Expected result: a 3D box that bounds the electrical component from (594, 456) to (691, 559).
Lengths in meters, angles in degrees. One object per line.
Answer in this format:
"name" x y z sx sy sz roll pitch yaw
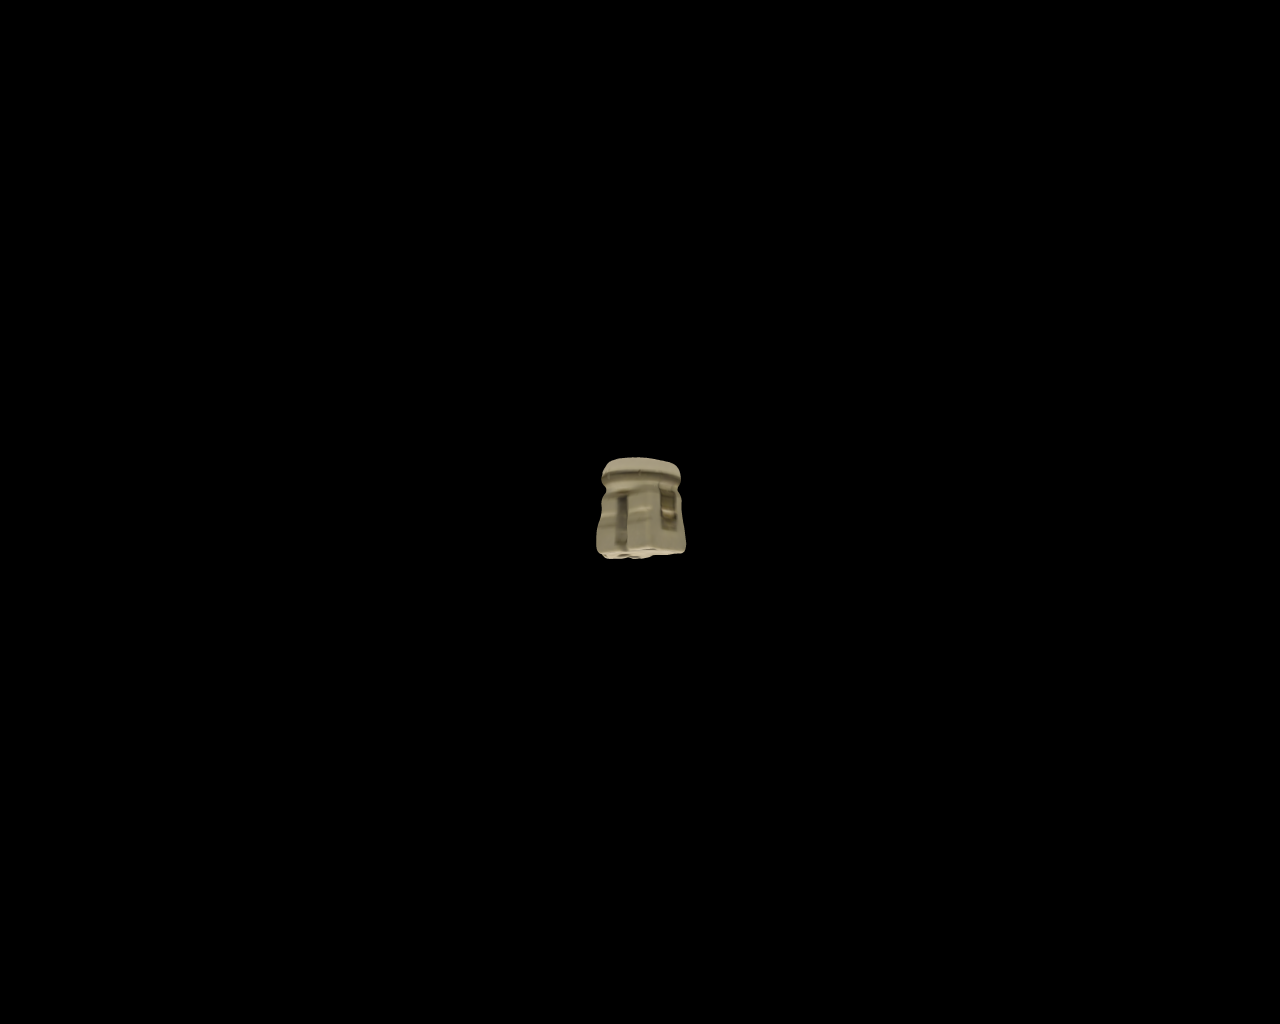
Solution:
"electrical component" 0.001 -0.003 0.650 0.066 0.055 0.048 -8 -13 39
